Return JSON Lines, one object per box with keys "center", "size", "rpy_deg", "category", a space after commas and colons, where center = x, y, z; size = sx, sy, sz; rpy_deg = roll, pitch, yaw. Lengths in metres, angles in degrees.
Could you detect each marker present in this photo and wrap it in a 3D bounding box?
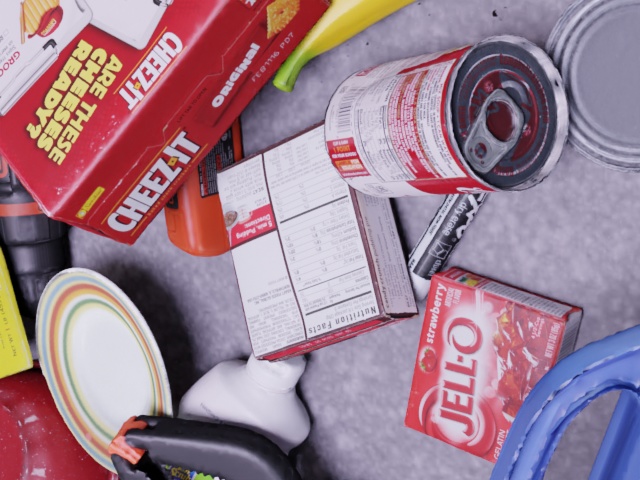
{"center": [0.073, -0.020, 0.544], "size": [0.020, 0.020, 0.121], "rpy_deg": [39, 118, 19], "category": "marker"}

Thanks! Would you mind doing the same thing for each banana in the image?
{"center": [0.061, -0.127, 0.508], "size": [0.198, 0.037, 0.069], "rpy_deg": [-16, 69, 34], "category": "banana"}

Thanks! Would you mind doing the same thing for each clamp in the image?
{"center": [-0.031, 0.175, 0.593], "size": [0.210, 0.036, 0.165], "rpy_deg": [30, 107, -2], "category": "clamp"}

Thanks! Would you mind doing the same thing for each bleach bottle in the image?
{"center": [-0.065, 0.172, 0.650], "size": [0.103, 0.068, 0.251], "rpy_deg": [32, 113, 15], "category": "bleach bottle"}

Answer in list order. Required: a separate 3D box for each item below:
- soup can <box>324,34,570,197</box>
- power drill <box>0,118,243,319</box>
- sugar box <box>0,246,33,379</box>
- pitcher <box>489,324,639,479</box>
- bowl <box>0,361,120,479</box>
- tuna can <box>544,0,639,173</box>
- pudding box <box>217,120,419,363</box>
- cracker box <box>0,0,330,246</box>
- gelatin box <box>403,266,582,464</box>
{"center": [0.055, -0.054, 0.497], "size": [0.102, 0.068, 0.068], "rpy_deg": [0, 102, 58], "category": "soup can"}
{"center": [-0.135, -0.033, 0.651], "size": [0.188, 0.057, 0.184], "rpy_deg": [4, 107, 31], "category": "power drill"}
{"center": [-0.258, 0.050, 0.724], "size": [0.177, 0.048, 0.093], "rpy_deg": [-11, 95, 51], "category": "sugar box"}
{"center": [0.169, 0.087, 0.437], "size": [0.145, 0.148, 0.243], "rpy_deg": [25, 110, 39], "category": "pitcher"}
{"center": [-0.213, 0.154, 0.703], "size": [0.162, 0.055, 0.162], "rpy_deg": [-8, 70, 22], "category": "bowl"}
{"center": [0.145, -0.074, 0.476], "size": [0.086, 0.033, 0.086], "rpy_deg": [8, 105, 31], "category": "tuna can"}
{"center": [-0.004, 0.001, 0.573], "size": [0.090, 0.039, 0.113], "rpy_deg": [-21, 77, 33], "category": "pudding box"}
{"center": [-0.121, -0.126, 0.561], "size": [0.164, 0.072, 0.214], "rpy_deg": [-50, 59, 9], "category": "cracker box"}
{"center": [0.086, 0.067, 0.548], "size": [0.073, 0.030, 0.089], "rpy_deg": [19, 110, 28], "category": "gelatin box"}
